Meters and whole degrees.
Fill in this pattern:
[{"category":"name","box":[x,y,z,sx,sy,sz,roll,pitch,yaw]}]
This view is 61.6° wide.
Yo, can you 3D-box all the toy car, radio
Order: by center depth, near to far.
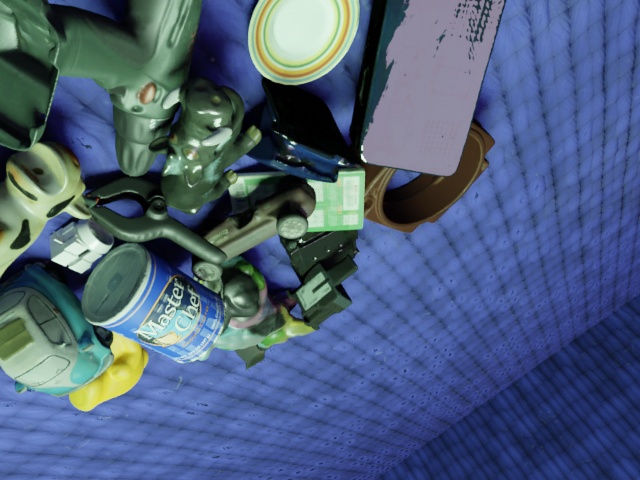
[{"category":"radio","box":[0.115,-0.193,0.613,0.131,0.073,0.229,4,118,-11]},{"category":"toy car","box":[-0.322,0.108,0.618,0.109,0.161,0.103,-31,-177,0]},{"category":"toy car","box":[-0.093,-0.017,0.685,0.202,0.089,0.053,-25,132,23]}]

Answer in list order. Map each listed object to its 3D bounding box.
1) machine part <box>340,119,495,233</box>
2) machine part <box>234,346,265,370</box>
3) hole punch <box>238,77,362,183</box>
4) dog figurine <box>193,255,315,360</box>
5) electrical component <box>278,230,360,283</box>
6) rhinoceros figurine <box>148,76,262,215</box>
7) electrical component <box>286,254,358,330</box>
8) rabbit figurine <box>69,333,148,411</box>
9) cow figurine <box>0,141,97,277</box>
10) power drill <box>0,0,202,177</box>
[{"category":"machine part","box":[0.144,-0.111,0.796,0.201,0.087,0.201,16,121,-47]},{"category":"machine part","box":[-0.130,0.183,0.973,0.084,0.039,0.138,-29,144,-16]},{"category":"hole punch","box":[-0.035,-0.113,0.633,0.142,0.116,0.092,16,130,-47]},{"category":"dog figurine","box":[-0.095,0.104,0.845,0.219,0.109,0.191,2,128,-42]},{"category":"electrical component","box":[-0.002,-0.003,0.835,0.115,0.058,0.134,-30,146,-8]},{"category":"rhinoceros figurine","box":[-0.124,-0.095,0.547,0.112,0.073,0.190,-41,176,-32]},{"category":"electrical component","box":[0.013,0.073,0.827,0.119,0.075,0.047,-42,144,8]},{"category":"rabbit figurine","box":[-0.271,0.123,0.730,0.162,0.122,0.173,-3,116,-39]},{"category":"cow figurine","box":[-0.304,-0.017,0.519,0.195,0.085,0.127,-42,-179,11]},{"category":"power drill","box":[-0.183,-0.131,0.455,0.232,0.086,0.207,-61,166,27]}]
